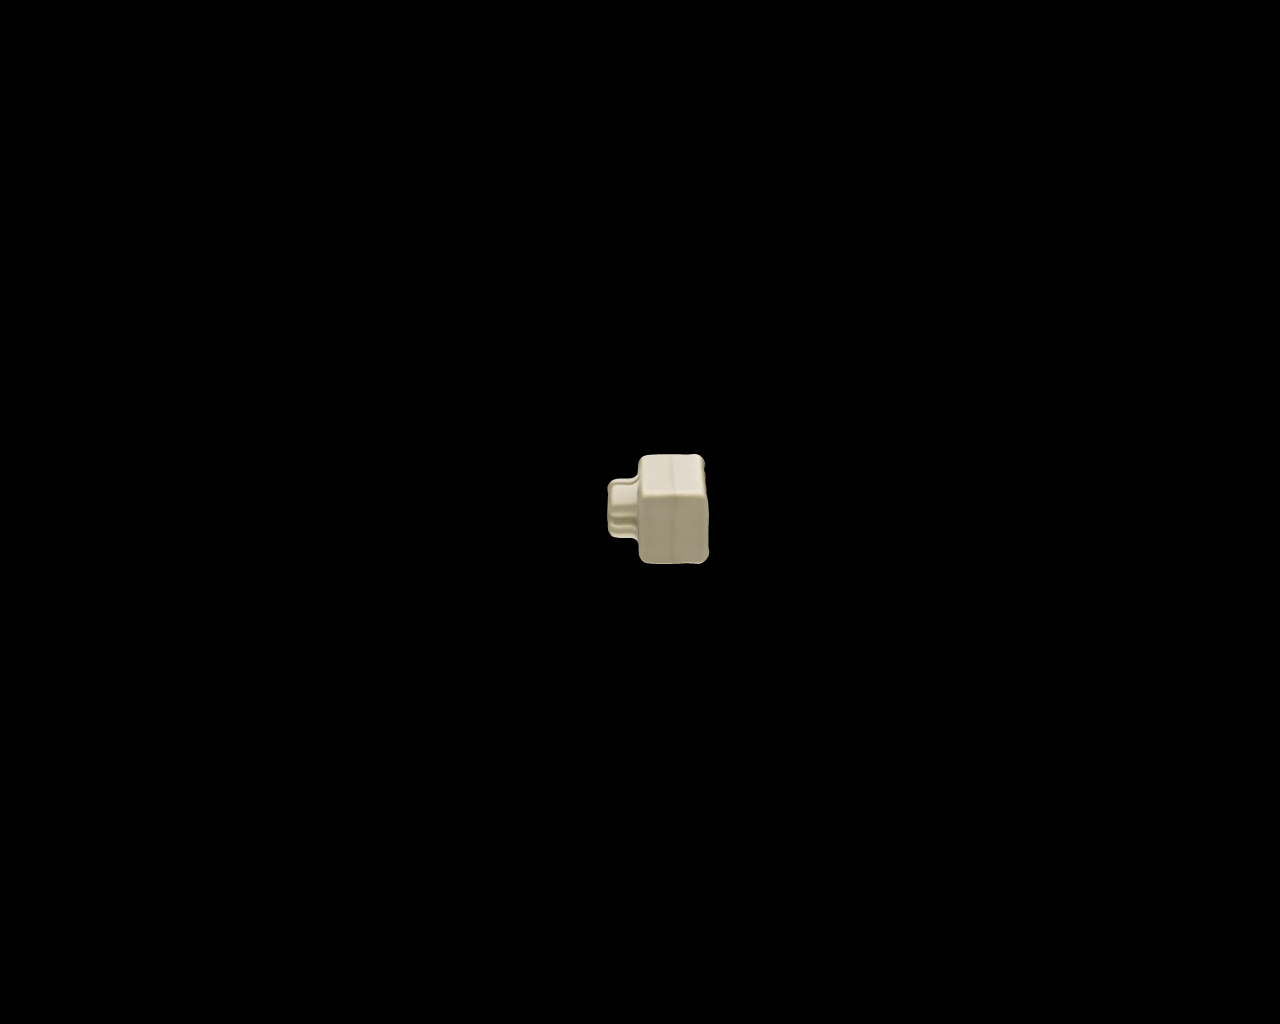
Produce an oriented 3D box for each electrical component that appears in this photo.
[{"bbox_3d":[0.001,-0.003,0.650,0.077,0.047,0.066,0,25,0],"label":"electrical component"}]
